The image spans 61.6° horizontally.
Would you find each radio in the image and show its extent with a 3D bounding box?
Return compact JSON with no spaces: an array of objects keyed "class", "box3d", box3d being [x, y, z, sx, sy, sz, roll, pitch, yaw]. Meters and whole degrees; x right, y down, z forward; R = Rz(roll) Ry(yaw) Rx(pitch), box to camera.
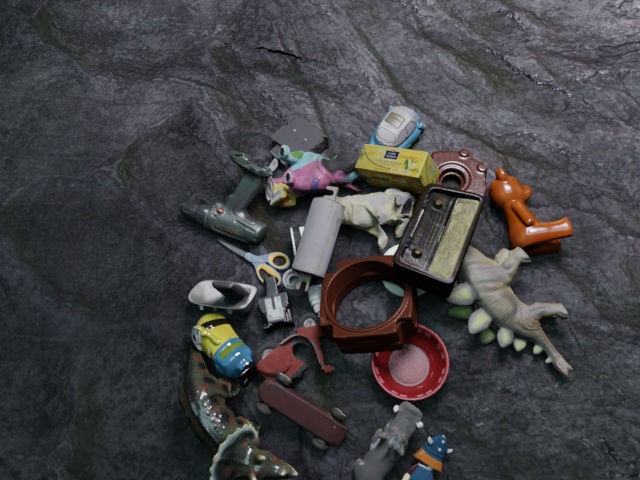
[{"class":"radio","box3d":[0.243,-0.006,1.112,0.131,0.073,0.229,19,60,17]}]

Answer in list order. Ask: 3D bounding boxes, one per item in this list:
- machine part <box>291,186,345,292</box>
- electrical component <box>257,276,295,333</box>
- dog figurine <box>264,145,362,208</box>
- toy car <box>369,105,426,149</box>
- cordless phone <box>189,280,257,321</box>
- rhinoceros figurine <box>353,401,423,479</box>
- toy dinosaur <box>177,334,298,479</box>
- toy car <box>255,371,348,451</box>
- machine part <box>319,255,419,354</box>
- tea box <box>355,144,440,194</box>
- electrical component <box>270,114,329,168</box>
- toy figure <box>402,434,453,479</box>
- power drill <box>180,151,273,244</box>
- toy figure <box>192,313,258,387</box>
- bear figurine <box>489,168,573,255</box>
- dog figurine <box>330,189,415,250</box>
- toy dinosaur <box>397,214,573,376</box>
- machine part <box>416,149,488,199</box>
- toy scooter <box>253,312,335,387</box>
[{"class":"machine part","box3d":[-0.002,-0.004,1.180,0.079,0.079,0.243,16,80,13]},{"class":"electrical component","box3d":[-0.104,0.146,1.227,0.075,0.047,0.119,-17,66,0]},{"class":"dog figurine","box3d":[-0.007,-0.149,1.314,0.219,0.191,0.108,2,60,-29]},{"class":"toy car","box3d":[0.187,-0.276,1.336,0.109,0.102,0.161,37,75,21]},{"class":"cordless phone","box3d":[-0.228,0.116,1.184,0.147,0.184,0.088,7,73,10]},{"class":"rhinoceros figurine","box3d":[0.131,0.404,1.056,0.073,0.112,0.190,34,84,21]},{"class":"toy dinosaur","box3d":[-0.217,0.344,1.084,0.131,0.192,0.405,-37,69,-11]},{"class":"toy car","box3d":[-0.037,0.353,1.111,0.202,0.053,0.089,31,86,-1]},{"class":"machine part","box3d":[0.104,0.134,1.148,0.201,0.087,0.201,-8,48,17]},{"class":"tea box","box3d":[0.180,-0.164,1.254,0.170,0.098,0.068,14,76,33]},{"class":"electrical component","box3d":[-0.060,-0.243,1.379,0.134,0.058,0.115,-44,67,-11]},{"class":"toy figure","box3d":[0.204,0.453,1.055,0.058,0.064,0.154,5,56,51]},{"class":"power drill","box3d":[-0.217,-0.106,1.293,0.232,0.086,0.207,28,102,13]},{"class":"toy figure","box3d":[-0.202,0.232,1.155,0.180,0.082,0.089,35,32,27]},{"class":"bear figurine","box3d":[0.460,-0.067,1.208,0.132,0.120,0.196,-8,62,0]},{"class":"dog figurine","box3d":[0.108,-0.081,1.276,0.191,0.121,0.172,26,39,34]},{"class":"toy dinosaur","box3d":[0.357,0.096,1.150,0.198,0.105,0.471,-33,71,-6]},{"class":"machine part","box3d":[0.314,-0.135,1.285,0.179,0.056,0.179,-3,68,8]},{"class":"toy scooter","box3d":[-0.047,0.256,1.163,0.184,0.075,0.135,-36,73,-10]}]
